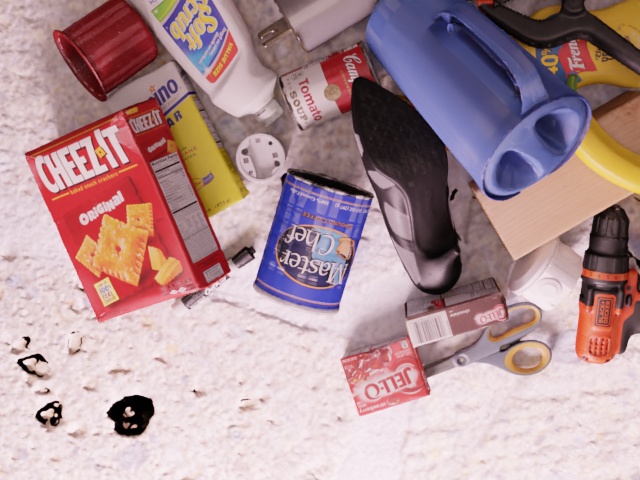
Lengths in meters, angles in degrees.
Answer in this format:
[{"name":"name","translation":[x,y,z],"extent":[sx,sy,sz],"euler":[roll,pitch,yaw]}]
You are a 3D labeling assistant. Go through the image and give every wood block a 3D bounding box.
[{"name":"wood block","translation":[0.276,-0.073,1.173],"extent":[0.206,0.090,0.091],"euler":[-31,96,7]}]

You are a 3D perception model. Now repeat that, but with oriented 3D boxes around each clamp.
[{"name":"clamp","translation":[0.273,-0.257,1.121],"extent":[0.210,0.036,0.164],"euler":[10,86,13]}]

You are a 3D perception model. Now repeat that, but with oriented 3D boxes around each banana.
[{"name":"banana","translation":[0.320,-0.088,1.103],"extent":[0.198,0.037,0.070],"euler":[35,100,-3]}]

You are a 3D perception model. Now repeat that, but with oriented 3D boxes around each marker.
[{"name":"marker","translation":[-0.124,0.048,1.255],"extent":[0.121,0.020,0.020],"euler":[-38,95,8]}]

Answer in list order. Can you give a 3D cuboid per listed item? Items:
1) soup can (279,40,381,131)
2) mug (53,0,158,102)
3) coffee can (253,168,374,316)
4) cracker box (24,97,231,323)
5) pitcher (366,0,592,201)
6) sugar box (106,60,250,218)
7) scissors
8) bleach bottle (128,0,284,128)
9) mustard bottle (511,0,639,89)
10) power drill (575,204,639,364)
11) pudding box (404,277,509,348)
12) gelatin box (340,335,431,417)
[{"name":"soup can","translation":[0.013,-0.171,1.186],"extent":[0.102,0.068,0.068],"euler":[-22,97,8]},{"name":"mug","translation":[-0.241,-0.219,1.185],"extent":[0.081,0.117,0.093],"euler":[-39,136,-17]},{"name":"coffee can","translation":[-0.008,0.001,1.198],"extent":[0.103,0.103,0.140],"euler":[17,100,1]},{"name":"cracker box","translation":[-0.217,-0.029,1.193],"extent":[0.164,0.072,0.213],"euler":[-18,100,33]},{"name":"pitcher","translation":[0.152,-0.171,1.091],"extent":[0.243,0.144,0.149],"euler":[53,126,31]},{"name":"sugar box","translation":[-0.162,-0.106,1.219],"extent":[0.093,0.048,0.176],"euler":[-28,98,10]},{"name":"scissors","translation":[0.184,0.150,1.253],"extent":[0.202,0.016,0.096],"euler":[-38,96,11]},{"name":"bleach bottle","translation":[-0.124,-0.236,1.188],"extent":[0.102,0.068,0.251],"euler":[-39,97,9]},{"name":"mustard bottle","translation":[0.274,-0.209,1.167],"extent":[0.191,0.058,0.096],"euler":[-3,99,5]},{"name":"power drill","translation":[0.387,0.056,1.205],"extent":[0.187,0.057,0.184],"euler":[6,103,6]},{"name":"pudding box","translation":[0.153,0.081,1.206],"extent":[0.113,0.090,0.039],"euler":[-15,96,7]},{"name":"gelatin box","translation":[0.077,0.158,1.247],"extent":[0.089,0.030,0.073],"euler":[-19,92,13]}]
